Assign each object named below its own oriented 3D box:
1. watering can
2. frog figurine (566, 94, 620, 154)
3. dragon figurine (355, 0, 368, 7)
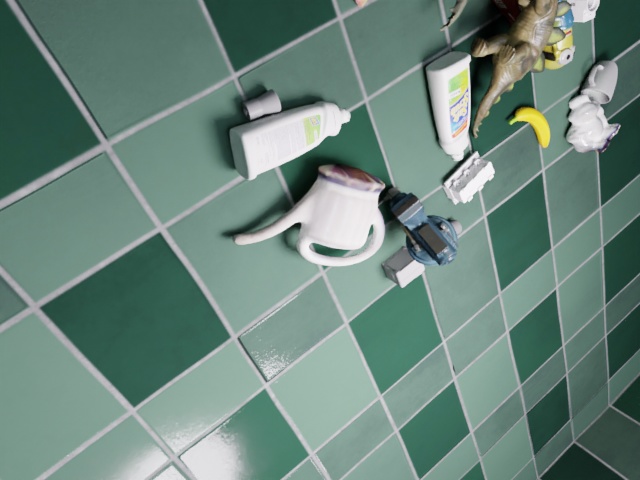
[{"bbox_3d":[0.003,-0.054,1.082,0.347,0.105,0.222,9,104,-30],"label":"watering can"},{"bbox_3d":[0.765,-0.337,1.492,0.159,0.123,0.137,43,94,-2],"label":"frog figurine"},{"bbox_3d":[0.022,-0.601,0.881,0.247,0.123,0.401,-43,131,-32],"label":"dragon figurine"}]
